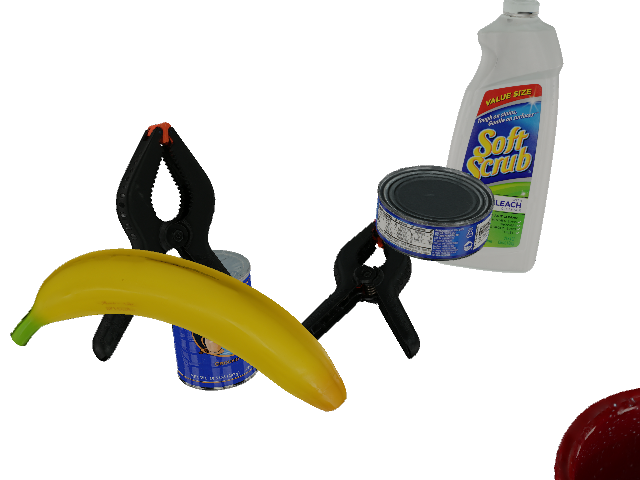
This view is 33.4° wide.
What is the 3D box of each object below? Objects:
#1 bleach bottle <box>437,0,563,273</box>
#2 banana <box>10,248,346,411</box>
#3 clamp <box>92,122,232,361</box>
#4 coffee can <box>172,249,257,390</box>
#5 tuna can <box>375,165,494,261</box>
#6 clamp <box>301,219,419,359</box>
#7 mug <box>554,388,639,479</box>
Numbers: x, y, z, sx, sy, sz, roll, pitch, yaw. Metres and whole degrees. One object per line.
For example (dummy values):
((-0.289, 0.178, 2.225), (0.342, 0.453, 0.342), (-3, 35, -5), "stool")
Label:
((0.161, -0.099, 0.968), (0.103, 0.251, 0.068), (7, 22, 13), "bleach bottle")
((-0.077, 0.044, 0.606), (0.198, 0.070, 0.037), (12, 25, 7), "banana")
((-0.127, 0.000, 0.966), (0.164, 0.210, 0.036), (1, 0, -35), "clamp")
((-0.131, 0.096, 1.299), (0.103, 0.140, 0.103), (-3, 25, 1), "coffee can")
((0.083, -0.020, 0.787), (0.086, 0.034, 0.086), (2, 32, -2), "tuna can")
((0.057, 0.050, 1.065), (0.120, 0.171, 0.039), (14, -37, 14), "clamp")
((0.135, 0.112, 0.366), (0.117, 0.081, 0.093), (5, 37, 8), "mug")
